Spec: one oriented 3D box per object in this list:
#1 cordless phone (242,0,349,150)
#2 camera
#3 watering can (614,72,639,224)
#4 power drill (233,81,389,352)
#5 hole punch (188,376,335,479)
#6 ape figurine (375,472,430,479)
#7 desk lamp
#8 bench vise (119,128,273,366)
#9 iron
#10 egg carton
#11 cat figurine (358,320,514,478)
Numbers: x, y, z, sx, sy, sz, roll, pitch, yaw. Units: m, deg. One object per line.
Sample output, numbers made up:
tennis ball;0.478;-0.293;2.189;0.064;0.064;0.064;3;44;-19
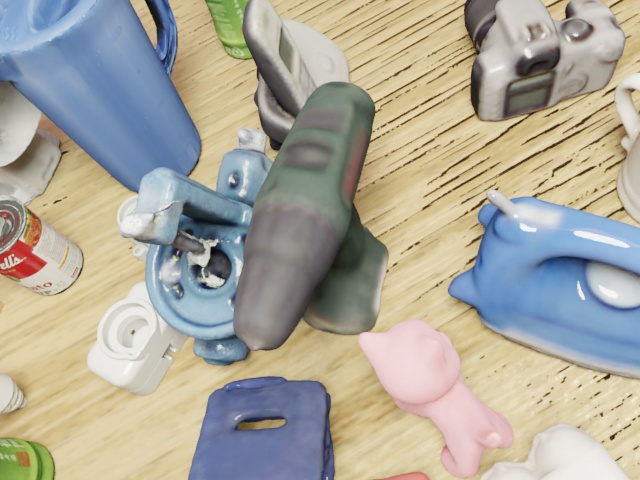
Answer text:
cordless phone;-0.027;-0.186;0.572;0.094;0.185;0.147;-6;63;9
camera;0.212;-0.213;0.583;0.143;0.101;0.136;-16;62;4
watering can;0.318;-0.086;0.446;0.172;0.194;0.101;19;69;20
power drill;0.004;0.002;0.460;0.075;0.209;0.230;6;66;15
hole punch;-0.046;0.159;0.460;0.108;0.091;0.101;-7;63;8
ape figurine;0.056;0.204;0.416;0.076;0.092;0.078;33;75;24
desk lamp;-0.369;-0.124;0.597;0.202;0.214;0.118;10;67;17
bench vise;-0.099;-0.017;0.485;0.121;0.220;0.207;-11;63;7
iron;0.235;0.030;0.436;0.257;0.142;0.119;18;69;20
egg carton;0.187;0.212;0.398;0.107;0.069;0.150;-33;62;-5
cat figurine;0.090;0.113;0.439;0.067;0.118;0.127;-40;63;-9
